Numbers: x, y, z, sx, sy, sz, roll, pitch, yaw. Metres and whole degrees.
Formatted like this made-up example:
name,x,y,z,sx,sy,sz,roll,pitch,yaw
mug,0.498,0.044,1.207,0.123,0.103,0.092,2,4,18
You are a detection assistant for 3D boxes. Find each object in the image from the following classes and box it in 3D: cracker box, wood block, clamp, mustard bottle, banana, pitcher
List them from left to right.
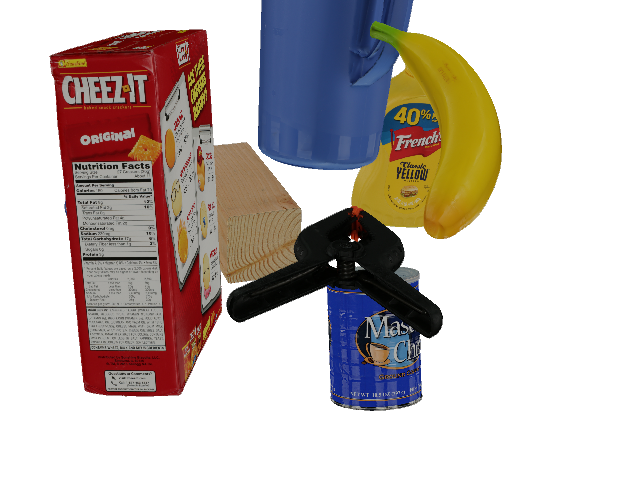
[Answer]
name,x,y,z,sx,sy,sz,roll,pitch,yaw
cracker box,-0.116,-0.026,0.708,0.072,0.214,0.164,-1,15,5
wood block,-0.101,-0.039,1.318,0.090,0.090,0.206,-7,29,-20
pitcher,0.014,-0.185,0.903,0.145,0.243,0.149,9,17,11
clamp,0.030,0.024,0.886,0.165,0.036,0.209,8,24,12
mustard bottle,0.093,-0.109,1.075,0.096,0.192,0.058,3,27,-12
banana,0.080,-0.072,0.675,0.069,0.198,0.037,-5,-44,-7

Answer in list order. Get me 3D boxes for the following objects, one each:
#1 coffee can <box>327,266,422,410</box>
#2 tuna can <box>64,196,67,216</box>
name,x,y,z,sx,sy,sz,roll,pitch,yaw
coffee can,0.059,0.105,1.171,0.103,0.140,0.103,-2,8,0
tuna can,-0.195,-0.037,0.997,0.086,0.034,0.086,13,29,-7
